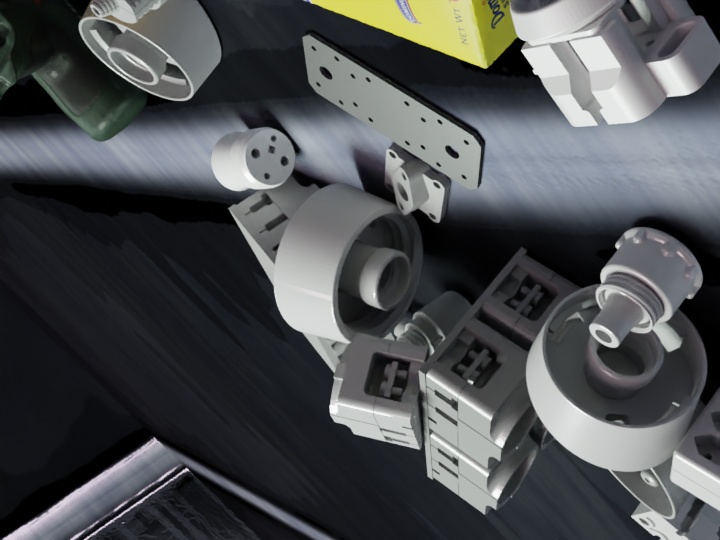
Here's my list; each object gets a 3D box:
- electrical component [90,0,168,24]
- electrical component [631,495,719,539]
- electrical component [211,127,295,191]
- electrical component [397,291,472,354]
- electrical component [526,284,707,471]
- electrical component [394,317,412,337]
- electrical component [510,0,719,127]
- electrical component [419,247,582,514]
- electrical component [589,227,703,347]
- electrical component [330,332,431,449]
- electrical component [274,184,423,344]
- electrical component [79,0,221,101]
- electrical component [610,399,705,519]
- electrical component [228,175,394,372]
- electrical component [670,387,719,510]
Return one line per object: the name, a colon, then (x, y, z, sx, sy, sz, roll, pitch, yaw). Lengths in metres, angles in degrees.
electrical component: (-0.127, -0.178, 0.636, 0.043, 0.081, 0.043, 36, 159, 16)
electrical component: (0.219, 0.155, 0.714, 0.066, 0.055, 0.048, 40, 159, 4)
electrical component: (-0.079, -0.081, 0.794, 0.045, 0.045, 0.055, 51, 157, -23)
electrical component: (0.052, 0.047, 0.780, 0.040, 0.078, 0.040, 45, 155, 28)
electrical component: (0.144, 0.059, 0.604, 0.099, 0.099, 0.064, 35, 153, 19)
electrical component: (0.055, 0.059, 0.838, 0.062, 0.043, 0.043, 33, 158, 25)
electrical component: (0.097, -0.097, 0.429, 0.057, 0.058, 0.078, 48, 159, -25)
electrical component: (0.098, 0.084, 0.720, 0.060, 0.105, 0.186, 33, 158, 22)
electrical component: (0.143, 0.012, 0.556, 0.048, 0.062, 0.048, 36, 159, 16)
electrical component: (0.015, 0.080, 0.706, 0.056, 0.050, 0.089, 12, 161, 12)
electrical component: (0.000, 0.000, 0.734, 0.060, 0.108, 0.108, 19, 150, 36)
electrical component: (-0.144, -0.166, 0.748, 0.099, 0.064, 0.099, 25, 163, 8)
electrical component: (0.174, 0.103, 0.675, 0.099, 0.064, 0.099, 41, 157, 22)
electrical component: (-0.030, 0.006, 0.839, 0.089, 0.062, 0.150, 48, 169, 43)
electrical component: (0.215, 0.108, 0.615, 0.047, 0.065, 0.076, 31, 158, 28)
